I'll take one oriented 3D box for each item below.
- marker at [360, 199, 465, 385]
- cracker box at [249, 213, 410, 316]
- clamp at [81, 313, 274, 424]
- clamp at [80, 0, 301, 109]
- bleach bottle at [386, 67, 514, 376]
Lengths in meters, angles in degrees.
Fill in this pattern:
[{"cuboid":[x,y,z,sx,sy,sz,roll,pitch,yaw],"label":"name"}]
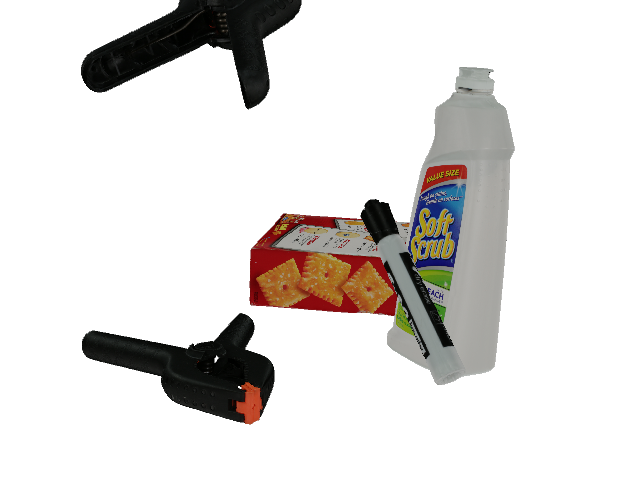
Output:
[{"cuboid":[0.052,0.027,0.626,0.020,0.121,0.020,-18,-25,-9],"label":"marker"},{"cuboid":[0.045,0.027,1.145,0.214,0.072,0.164,5,15,9],"label":"cracker box"},{"cuboid":[-0.092,0.105,0.918,0.164,0.036,0.210,-8,16,-33],"label":"clamp"},{"cuboid":[-0.053,-0.134,0.661,0.120,0.039,0.171,20,50,24],"label":"clamp"},{"cuboid":[0.113,-0.019,0.896,0.067,0.251,0.103,-4,16,-31],"label":"bleach bottle"}]
